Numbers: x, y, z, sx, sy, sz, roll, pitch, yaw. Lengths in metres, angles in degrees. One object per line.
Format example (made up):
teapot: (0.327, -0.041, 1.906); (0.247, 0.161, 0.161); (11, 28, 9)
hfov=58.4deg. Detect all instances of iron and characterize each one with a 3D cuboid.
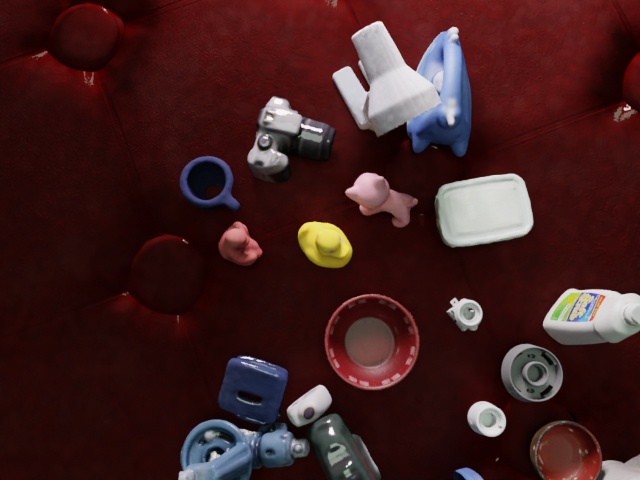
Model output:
iron: (0.227, -0.289, 1.031); (0.118, 0.141, 0.258); (4, 80, 0)

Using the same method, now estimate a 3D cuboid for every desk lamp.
desk lamp: (0.106, -0.263, 0.989); (0.118, 0.213, 0.203); (-28, 81, -5)

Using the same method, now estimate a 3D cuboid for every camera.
camera: (-0.048, -0.176, 1.028); (0.136, 0.101, 0.143); (15, 80, 2)

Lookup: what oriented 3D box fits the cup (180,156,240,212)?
cup: (-0.182, -0.084, 1.013); (0.117, 0.095, 0.092); (39, 82, 6)

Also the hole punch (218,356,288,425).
hole punch: (-0.109, 0.253, 0.955); (0.108, 0.091, 0.101); (16, 80, 2)

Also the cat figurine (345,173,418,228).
cat figurine: (0.110, -0.078, 1.004); (0.127, 0.118, 0.067); (17, 80, 3)

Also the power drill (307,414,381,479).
power drill: (0.057, 0.373, 0.876); (0.075, 0.208, 0.229); (-30, 81, -5)

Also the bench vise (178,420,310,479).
bench vise: (-0.128, 0.324, 0.877); (0.207, 0.220, 0.121); (-25, 81, -5)

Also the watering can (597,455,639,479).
watering can: (0.498, 0.403, 0.883); (0.101, 0.194, 0.173); (-3, 80, -1)

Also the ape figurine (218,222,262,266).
ape figurine: (-0.143, 0.005, 0.999); (0.076, 0.092, 0.078); (-2, 80, -1)

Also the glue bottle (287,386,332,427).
glue bottle: (-0.018, 0.270, 0.912); (0.078, 0.173, 0.037); (-33, 81, -6)

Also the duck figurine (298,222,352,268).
duck figurine: (0.009, 0.004, 1.004); (0.104, 0.086, 0.077); (32, 81, 5)
